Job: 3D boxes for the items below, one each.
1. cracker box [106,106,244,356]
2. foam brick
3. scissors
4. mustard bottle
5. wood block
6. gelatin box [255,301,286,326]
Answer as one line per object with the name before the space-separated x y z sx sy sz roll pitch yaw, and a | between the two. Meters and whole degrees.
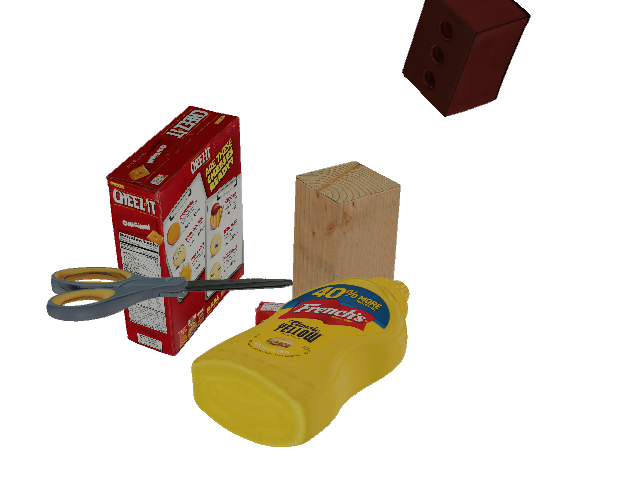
cracker box | -0.150 -0.011 1.142 0.072 0.214 0.164 15 38 20
foam brick | 0.098 -0.134 0.734 0.051 0.053 0.078 -24 -31 -29
scissors | -0.132 0.045 0.863 0.202 0.016 0.096 3 22 14
mustard bottle | 0.005 0.072 0.748 0.096 0.058 0.191 13 28 34
wood block | 0.027 0.025 1.251 0.090 0.206 0.090 -16 32 -32
gelatin box | -0.019 0.100 1.018 0.089 0.073 0.030 4 14 6
